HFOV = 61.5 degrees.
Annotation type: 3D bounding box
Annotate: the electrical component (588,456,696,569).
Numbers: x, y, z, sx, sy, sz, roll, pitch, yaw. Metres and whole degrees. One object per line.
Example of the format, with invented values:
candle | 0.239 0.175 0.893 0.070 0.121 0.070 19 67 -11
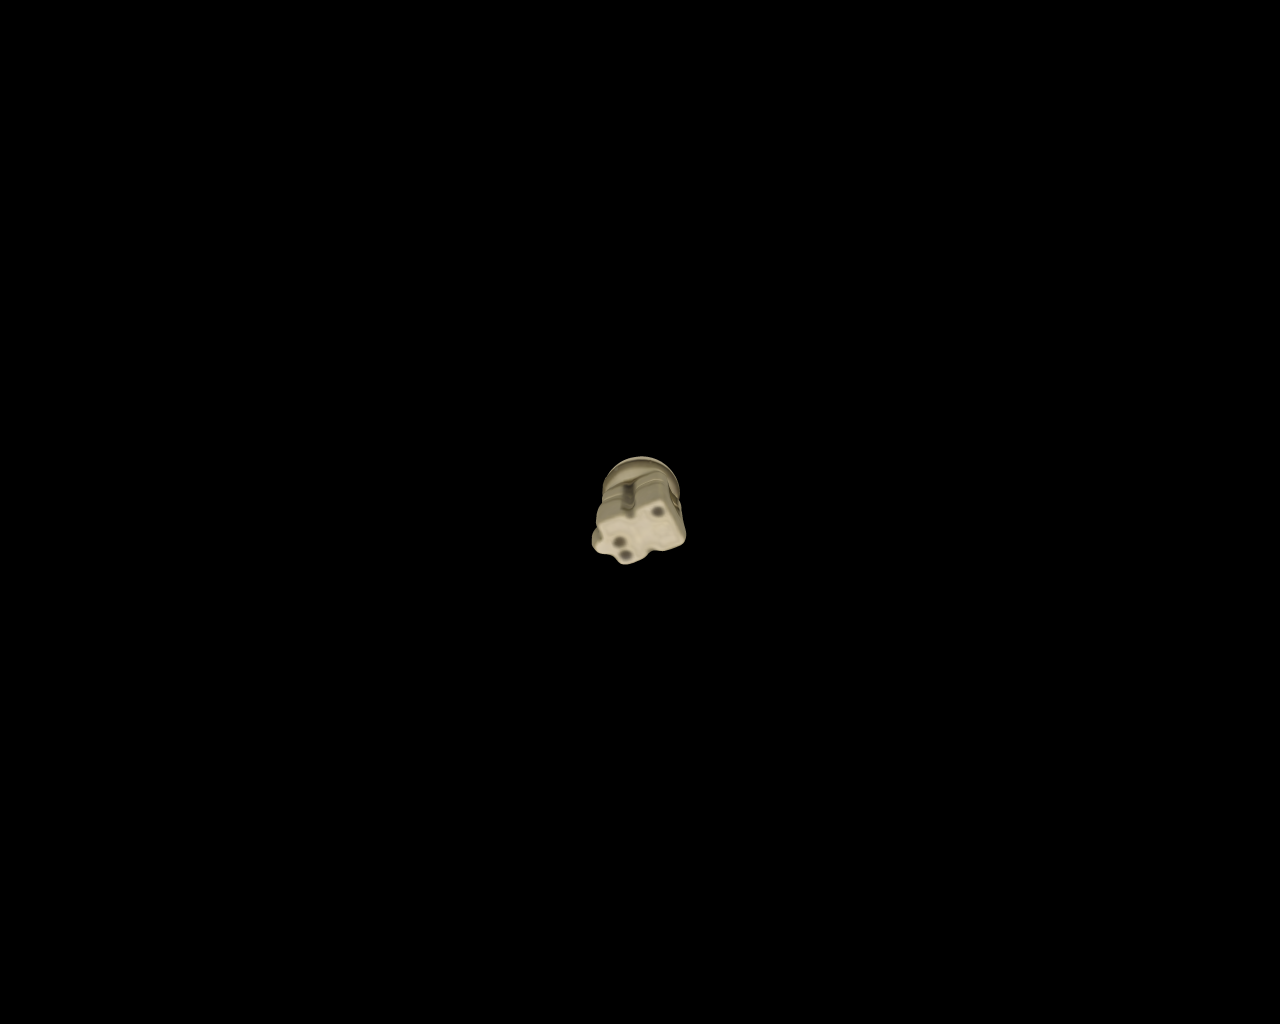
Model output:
electrical component | 0.001 -0.003 0.650 0.066 0.048 0.055 -20 31 13
